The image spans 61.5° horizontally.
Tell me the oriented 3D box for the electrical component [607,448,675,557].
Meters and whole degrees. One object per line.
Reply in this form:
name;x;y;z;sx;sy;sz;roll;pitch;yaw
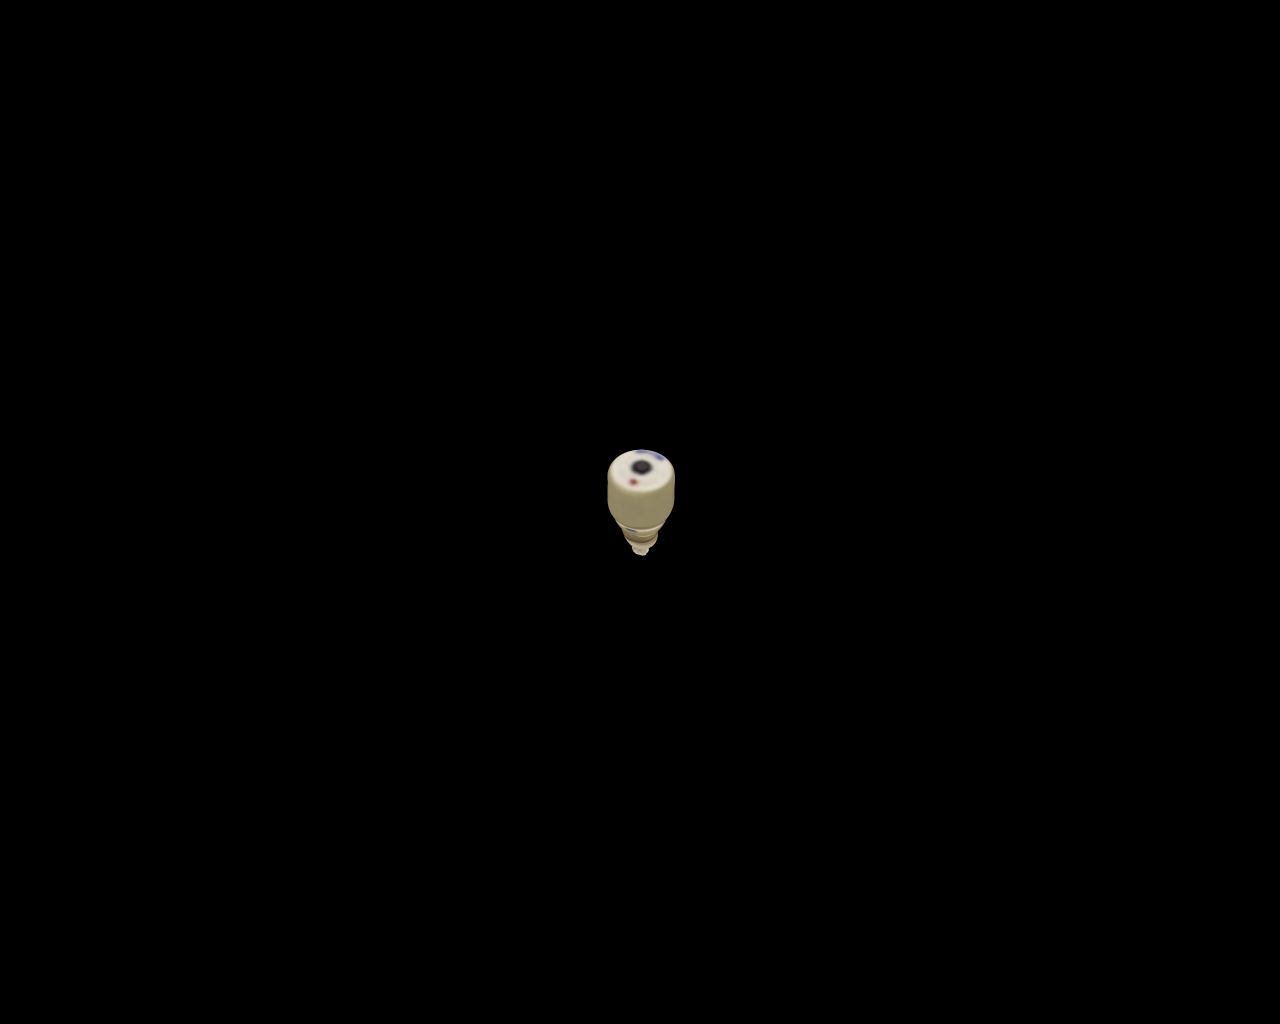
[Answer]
electrical component;0.001;-0.003;0.650;0.040;0.040;0.078;0;-44;0
